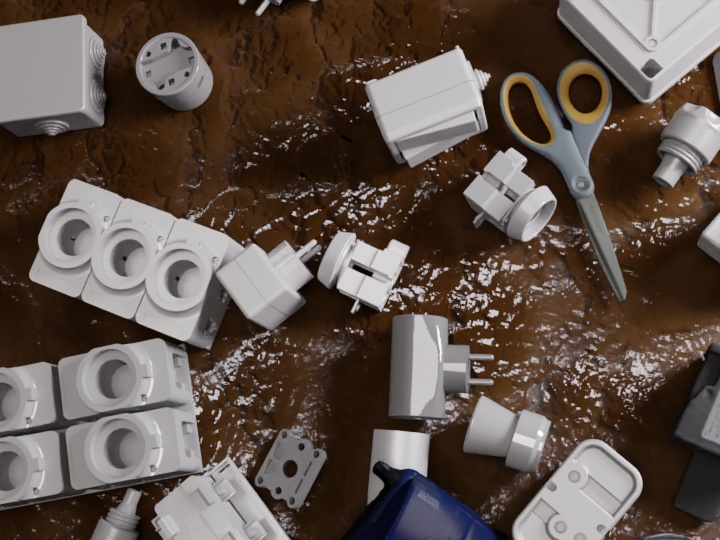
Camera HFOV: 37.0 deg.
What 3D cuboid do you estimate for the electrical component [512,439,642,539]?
[{"bbox_3d":[0.156,0.171,0.775,0.054,0.059,0.095,40,88,16],"label":"electrical component"}]

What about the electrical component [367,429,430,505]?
[{"bbox_3d":[0.028,0.163,0.811,0.043,0.043,0.081,3,80,12],"label":"electrical component"}]

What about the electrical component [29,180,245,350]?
[{"bbox_3d":[-0.181,-0.005,0.876,0.150,0.061,0.089,20,83,14],"label":"electrical component"}]

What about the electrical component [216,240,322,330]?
[{"bbox_3d":[-0.063,0.003,0.850,0.077,0.065,0.047,-38,74,2],"label":"electrical component"}]

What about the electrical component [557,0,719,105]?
[{"bbox_3d":[0.229,-0.206,0.840,0.109,0.056,0.108,-40,74,1],"label":"electrical component"}]

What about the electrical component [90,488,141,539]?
[{"bbox_3d":[-0.190,0.203,0.850,0.035,0.035,0.061,20,80,14],"label":"electrical component"}]

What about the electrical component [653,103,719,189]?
[{"bbox_3d":[0.248,-0.092,0.820,0.043,0.043,0.062,34,88,16],"label":"electrical component"}]

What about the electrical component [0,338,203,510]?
[{"bbox_3d":[-0.230,0.125,0.860,0.186,0.060,0.105,-12,77,8],"label":"electrical component"}]

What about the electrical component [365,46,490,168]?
[{"bbox_3d":[0.061,-0.128,0.854,0.096,0.061,0.061,-21,75,6],"label":"electrical component"}]

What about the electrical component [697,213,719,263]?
[{"bbox_3d":[0.289,-0.023,0.780,0.066,0.076,0.047,41,89,16],"label":"electrical component"}]

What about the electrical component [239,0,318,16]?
[{"bbox_3d":[-0.071,-0.253,0.915,0.077,0.043,0.079,36,88,16],"label":"electrical component"}]

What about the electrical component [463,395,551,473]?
[{"bbox_3d":[0.110,0.123,0.802,0.055,0.045,0.045,17,82,13],"label":"electrical component"}]

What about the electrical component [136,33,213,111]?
[{"bbox_3d":[-0.155,-0.166,0.912,0.055,0.047,0.055,-2,78,10],"label":"electrical component"}]

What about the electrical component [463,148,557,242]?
[{"bbox_3d":[0.118,-0.054,0.837,0.055,0.048,0.066,40,89,23],"label":"electrical component"}]

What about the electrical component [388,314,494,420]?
[{"bbox_3d":[0.063,0.075,0.822,0.079,0.043,0.077,1,79,11],"label":"electrical component"}]

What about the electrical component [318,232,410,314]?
[{"bbox_3d":[0.000,0.000,0.849,0.055,0.048,0.066,25,85,7],"label":"electrical component"}]

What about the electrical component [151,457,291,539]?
[{"bbox_3d":[-0.098,0.214,0.815,0.079,0.063,0.121,-40,74,1],"label":"electrical component"}]

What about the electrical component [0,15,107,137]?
[{"bbox_3d":[-0.270,-0.166,0.933,0.100,0.048,0.099,-6,78,10],"label":"electrical component"}]
